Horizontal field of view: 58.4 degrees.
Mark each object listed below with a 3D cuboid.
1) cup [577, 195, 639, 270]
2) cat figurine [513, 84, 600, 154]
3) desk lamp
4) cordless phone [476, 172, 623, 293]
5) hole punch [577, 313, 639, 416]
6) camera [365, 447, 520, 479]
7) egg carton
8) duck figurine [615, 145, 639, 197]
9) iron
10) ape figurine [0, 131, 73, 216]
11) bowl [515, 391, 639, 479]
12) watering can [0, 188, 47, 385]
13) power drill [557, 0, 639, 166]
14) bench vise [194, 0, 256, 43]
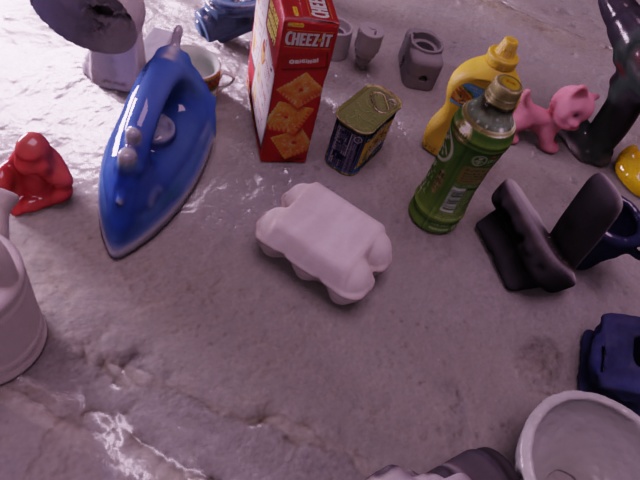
[{"bbox_3d":[0.362,0.003,0.734,0.117,0.095,0.092,38,54,14],"label":"cup"},{"bbox_3d":[0.354,-0.197,0.867,0.128,0.118,0.067,10,52,-8],"label":"cat figurine"},{"bbox_3d":[-0.255,-0.290,0.706,0.118,0.213,0.203,13,52,-5],"label":"desk lamp"},{"bbox_3d":[0.278,-0.034,0.681,0.094,0.185,0.147,-9,57,-21],"label":"cordless phone"},{"bbox_3d":[0.351,0.136,0.634,0.101,0.091,0.109,23,52,2],"label":"hole punch"},{"bbox_3d":[0.119,0.244,0.483,0.137,0.101,0.143,-18,61,-26],"label":"camera"},{"bbox_3d":[0.006,0.002,0.652,0.150,0.069,0.107,33,53,10],"label":"egg carton"},{"bbox_3d":[0.512,-0.115,0.869,0.078,0.086,0.104,-27,65,-30],"label":"duck figurine"},{"bbox_3d":[-0.189,-0.118,0.642,0.118,0.141,0.258,13,52,-6],"label":"iron"},{"bbox_3d":[-0.304,-0.077,0.612,0.078,0.092,0.076,17,52,-2],"label":"ape figurine"},{"bbox_3d":[0.253,0.235,0.544,0.167,0.075,0.167,8,53,-10],"label":"bowl"},{"bbox_3d":[-0.294,0.032,0.468,0.101,0.194,0.172,-10,57,-22],"label":"watering can"},{"bbox_3d":[0.444,-0.226,0.855,0.076,0.208,0.229,-15,59,-24],"label":"power drill"},{"bbox_3d":[-0.085,-0.405,0.835,0.121,0.219,0.208,40,54,15],"label":"bench vise"}]
